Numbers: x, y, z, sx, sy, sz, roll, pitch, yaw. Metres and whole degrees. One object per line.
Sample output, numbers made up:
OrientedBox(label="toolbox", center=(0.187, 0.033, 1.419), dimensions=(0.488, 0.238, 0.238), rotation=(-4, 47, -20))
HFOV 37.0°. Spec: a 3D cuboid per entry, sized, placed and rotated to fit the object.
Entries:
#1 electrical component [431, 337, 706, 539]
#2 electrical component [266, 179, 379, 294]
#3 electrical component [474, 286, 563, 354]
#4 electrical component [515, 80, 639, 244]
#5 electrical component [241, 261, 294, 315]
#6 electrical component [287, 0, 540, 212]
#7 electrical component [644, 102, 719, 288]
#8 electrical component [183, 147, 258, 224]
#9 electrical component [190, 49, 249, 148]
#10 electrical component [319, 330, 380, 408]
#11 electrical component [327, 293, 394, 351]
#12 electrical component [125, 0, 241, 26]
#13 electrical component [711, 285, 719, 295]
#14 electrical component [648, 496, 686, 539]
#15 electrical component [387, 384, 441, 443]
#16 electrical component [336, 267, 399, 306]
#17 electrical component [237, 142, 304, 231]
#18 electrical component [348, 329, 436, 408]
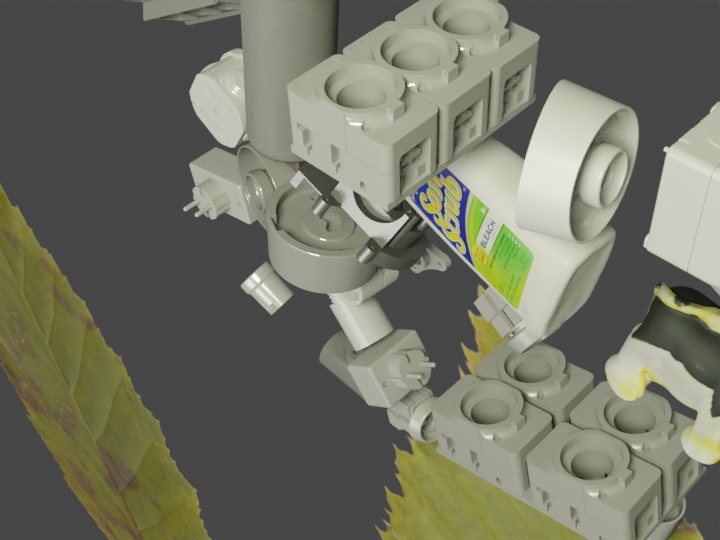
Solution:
OrientedBox(label="electrical component", center=(0.159, 0.129, 0.842), dimensions=(0.186, 0.105, 0.060), rotation=(24, 140, 40))
OrientedBox(label="electrical component", center=(-0.029, -0.026, 0.933), dimensions=(0.108, 0.108, 0.060), rotation=(37, 140, 26))
OrientedBox(label="electrical component", center=(0.127, 0.032, 0.846), dimensions=(0.055, 0.048, 0.066), rotation=(55, 152, 12))
OrientedBox(label="electrical component", center=(0.133, -0.067, 0.681), dimensions=(0.064, 0.099, 0.099), rotation=(24, 140, 31))
OrientedBox(label="electrical component", center=(-0.099, 0.020, 1.163), dimensions=(0.046, 0.040, 0.040), rotation=(47, 151, -2))
OrientedBox(label="electrical component", center=(0.036, -0.118, 0.703), dimensions=(0.089, 0.150, 0.061), rotation=(34, 147, 30))
OrientedBox(label="electrical component", center=(0.213, -0.037, 0.630), dimensions=(0.061, 0.062, 0.096), rotation=(34, 146, 31))
OrientedBox(label="electrical component", center=(-0.142, -0.076, 1.080), dimensions=(0.083, 0.076, 0.047), rotation=(26, 141, 39))
OrientedBox(label="electrical component", center=(-0.112, -0.155, 0.977), dimensions=(0.080, 0.051, 0.080), rotation=(35, 146, 28))
OrientedBox(label="electrical component", center=(0.001, 0.089, 1.089), dimensions=(0.077, 0.043, 0.079), rotation=(38, 147, 25))
OrientedBox(label="electrical component", center=(-0.006, 0.032, 1.031), dimensions=(0.081, 0.043, 0.043), rotation=(60, 150, -2))
OrientedBox(label="electrical component", center=(-0.133, -0.243, 0.891), dimensions=(0.121, 0.079, 0.063), rotation=(7, 99, 52))
OrientedBox(label="electrical component", center=(0.250, 0.020, 0.663), dimensions=(0.065, 0.044, 0.044), rotation=(51, 151, 13))
OrientedBox(label="electrical component", center=(0.221, 0.194, 0.887), dimensions=(0.079, 0.044, 0.077), rotation=(38, 148, 24))
OrientedBox(label="electrical component", center=(0.057, 0.139, 1.062), dimensions=(0.055, 0.048, 0.066), rotation=(33, 146, 45))
OrientedBox(label="electrical component", center=(0.000, 0.000, 0.989), dimensions=(0.055, 0.047, 0.055), rotation=(35, 146, 28))
OrientedBox(label="electrical component", center=(-0.071, -0.082, 1.010), dimensions=(0.099, 0.064, 0.099), rotation=(48, 152, 36))
OrientedBox(label="electrical component", center=(0.041, 0.093, 1.013), dimensions=(0.077, 0.066, 0.047), rotation=(-3, 120, 56))
